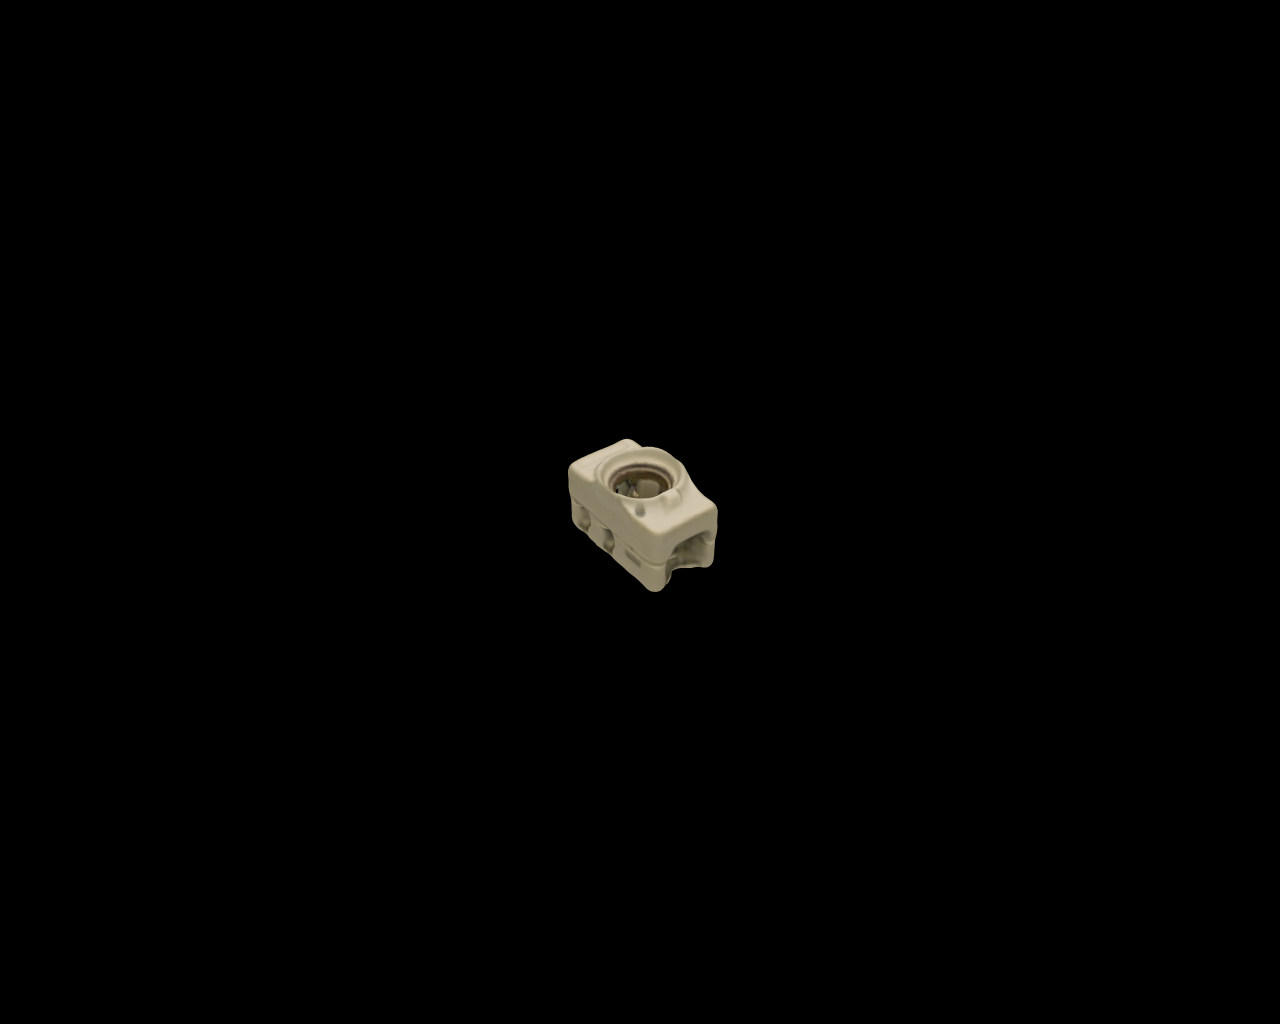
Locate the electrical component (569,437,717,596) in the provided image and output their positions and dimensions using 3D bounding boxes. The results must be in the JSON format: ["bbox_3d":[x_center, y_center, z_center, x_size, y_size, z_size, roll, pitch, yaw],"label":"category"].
[{"bbox_3d":[0.001,-0.003,0.650,0.050,0.055,0.089,-25,45,-28],"label":"electrical component"}]
